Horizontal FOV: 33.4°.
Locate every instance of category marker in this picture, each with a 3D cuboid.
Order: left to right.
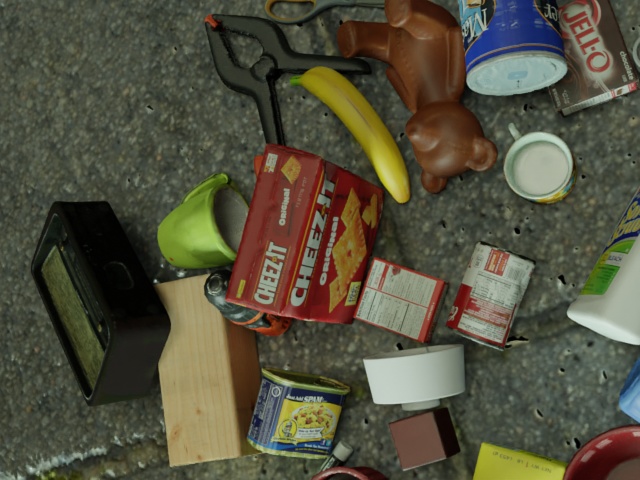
[{"bbox_3d":[-0.005,0.280,1.207,0.020,0.020,0.121,38,97,20],"label":"marker"}]

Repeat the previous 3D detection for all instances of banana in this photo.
[{"bbox_3d":[0.043,-0.129,1.198,0.037,0.070,0.198,-38,82,-17],"label":"banana"}]

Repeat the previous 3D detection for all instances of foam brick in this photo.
[{"bbox_3d":[0.112,0.212,1.140,0.051,0.078,0.053,-19,78,16],"label":"foam brick"}]

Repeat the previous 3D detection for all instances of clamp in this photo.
[{"bbox_3d":[-0.051,-0.206,1.270,0.165,0.036,0.210,-43,76,9],"label":"clamp"}]

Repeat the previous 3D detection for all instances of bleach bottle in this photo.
[{"bbox_3d":[0.342,-0.020,1.082,0.068,0.102,0.251,27,86,-6],"label":"bleach bottle"}]

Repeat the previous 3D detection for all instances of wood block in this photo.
[{"bbox_3d":[-0.126,0.148,1.229,0.090,0.090,0.206,-11,80,18],"label":"wood block"}]

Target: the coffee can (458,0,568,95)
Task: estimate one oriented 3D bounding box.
[{"bbox_3d":[0.197,-0.234,1.110,0.103,0.102,0.140,-9,76,19],"label":"coffee can"}]

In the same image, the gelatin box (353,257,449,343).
[{"bbox_3d":[0.090,0.067,1.191,0.089,0.030,0.073,19,92,21],"label":"gelatin box"}]

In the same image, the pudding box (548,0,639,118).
[{"bbox_3d":[0.282,-0.199,1.145,0.090,0.039,0.113,-20,76,17],"label":"pudding box"}]

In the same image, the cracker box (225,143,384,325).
[{"bbox_3d":[-0.007,0.001,1.135,0.072,0.213,0.164,14,89,21],"label":"cracker box"}]

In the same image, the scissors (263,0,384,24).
[{"bbox_3d":[0.027,-0.304,1.264,0.202,0.016,0.096,-6,82,19],"label":"scissors"}]

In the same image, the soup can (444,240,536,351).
[{"bbox_3d":[0.182,0.059,1.138,0.069,0.068,0.102,21,91,21],"label":"soup can"}]

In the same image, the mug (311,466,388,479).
[{"bbox_3d":[0.042,0.299,1.154,0.093,0.081,0.117,-42,72,11],"label":"mug"}]

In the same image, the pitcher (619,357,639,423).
[{"bbox_3d":[0.402,0.179,0.978,0.243,0.149,0.145,32,87,12],"label":"pitcher"}]

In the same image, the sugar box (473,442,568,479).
[{"bbox_3d":[0.195,0.308,1.116,0.093,0.048,0.176,13,87,22],"label":"sugar box"}]

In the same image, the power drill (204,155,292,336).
[{"bbox_3d":[-0.063,0.005,1.183,0.057,0.184,0.187,12,78,20],"label":"power drill"}]

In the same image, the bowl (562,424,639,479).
[{"bbox_3d":[0.324,0.265,1.068,0.162,0.055,0.162,-2,83,20],"label":"bowl"}]

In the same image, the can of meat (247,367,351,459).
[{"bbox_3d":[-0.025,0.193,1.182,0.058,0.101,0.084,18,93,57],"label":"can of meat"}]
